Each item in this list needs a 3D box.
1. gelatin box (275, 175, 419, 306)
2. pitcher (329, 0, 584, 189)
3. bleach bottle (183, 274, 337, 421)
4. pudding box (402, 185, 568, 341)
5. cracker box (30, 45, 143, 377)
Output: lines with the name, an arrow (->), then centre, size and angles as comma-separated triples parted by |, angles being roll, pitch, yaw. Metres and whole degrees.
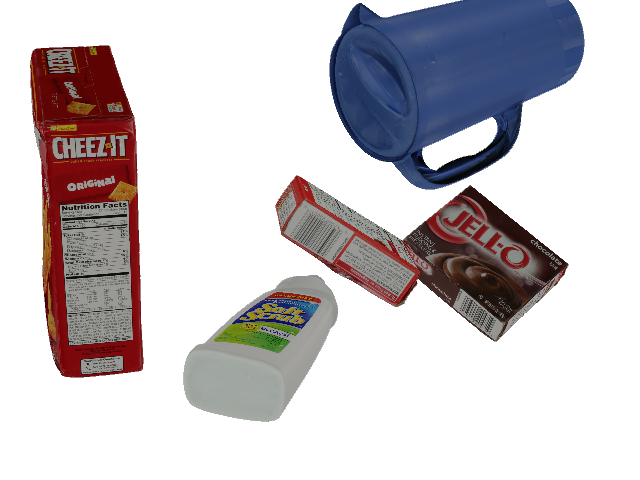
gelatin box -> 0.016, 0.000, 0.673 | 0.089, 0.030, 0.073 | 32, 10, -12
pitcher -> 0.143, -0.163, 1.045 | 0.242, 0.149, 0.145 | -22, 46, -29
bleach bottle -> -0.047, 0.092, 1.081 | 0.103, 0.068, 0.250 | 10, 22, 12
pudding box -> 0.136, 0.018, 0.898 | 0.089, 0.113, 0.039 | -38, -20, -28
cracker box -> -0.185, -0.025, 0.836 | 0.072, 0.214, 0.164 | -5, 29, -15
